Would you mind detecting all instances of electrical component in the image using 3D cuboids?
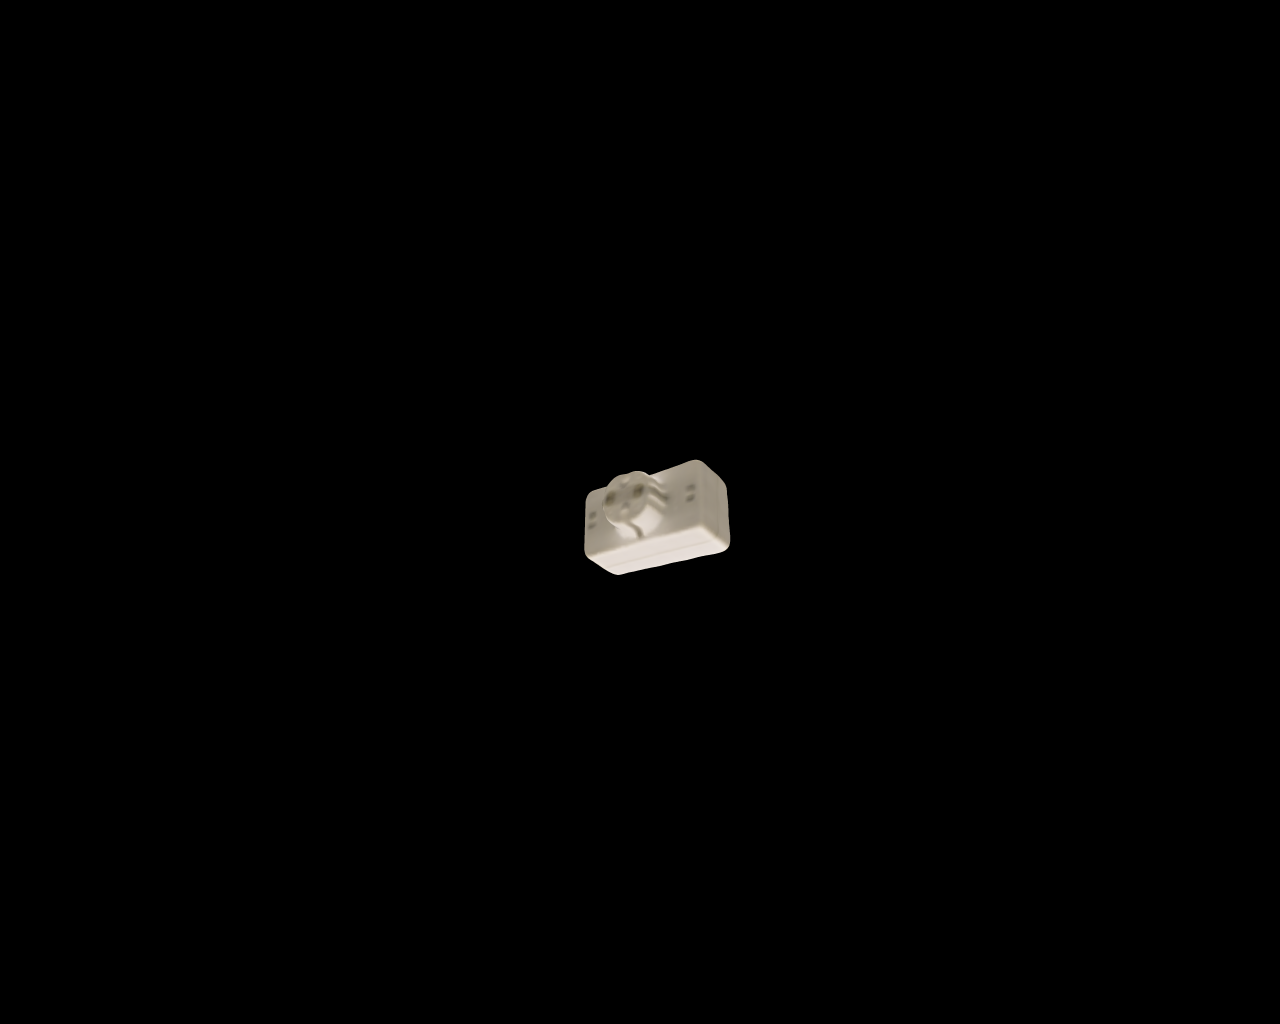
[{"bbox_3d":[0.001,-0.003,0.650,0.083,0.047,0.075,-15,-32,27],"label":"electrical component"}]
